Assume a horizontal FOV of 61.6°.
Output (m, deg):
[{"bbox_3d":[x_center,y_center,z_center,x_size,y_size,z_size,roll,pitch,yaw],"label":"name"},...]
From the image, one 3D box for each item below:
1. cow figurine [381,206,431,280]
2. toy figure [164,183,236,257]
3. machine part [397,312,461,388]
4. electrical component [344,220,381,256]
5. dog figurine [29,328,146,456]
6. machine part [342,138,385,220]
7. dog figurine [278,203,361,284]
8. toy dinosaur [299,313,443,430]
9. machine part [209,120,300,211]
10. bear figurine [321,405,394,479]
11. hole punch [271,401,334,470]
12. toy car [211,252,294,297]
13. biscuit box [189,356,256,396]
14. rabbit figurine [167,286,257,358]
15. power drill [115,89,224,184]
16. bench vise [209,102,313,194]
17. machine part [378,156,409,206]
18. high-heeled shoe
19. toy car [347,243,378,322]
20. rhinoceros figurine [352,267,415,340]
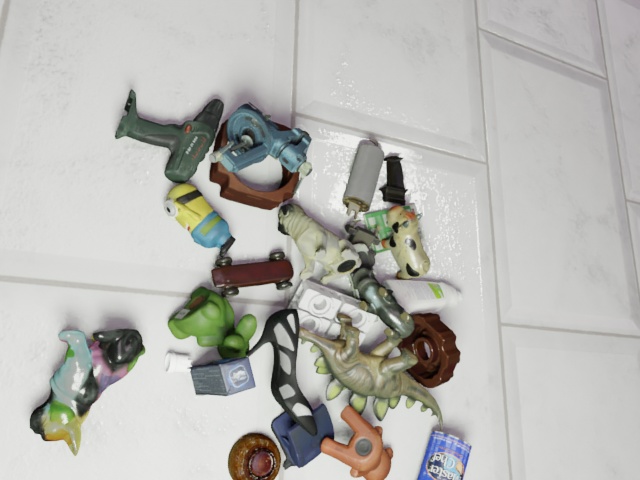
[{"bbox_3d":[0.223,0.004,1.371,0.085,0.127,0.194,-27,97,-33],"label":"cow figurine"},{"bbox_3d":[-0.261,-0.045,1.175,0.180,0.082,0.089,40,43,-4],"label":"toy figure"},{"bbox_3d":[0.263,0.266,1.309,0.056,0.179,0.179,-6,79,-33],"label":"machine part"},{"bbox_3d":[0.108,-0.007,1.368,0.102,0.078,0.045,16,28,-16],"label":"electrical component"},{"bbox_3d":[-0.424,0.275,0.990,0.191,0.108,0.219,4,79,-30],"label":"dog figurine"},{"bbox_3d":[0.115,-0.162,1.405,0.079,0.079,0.243,27,64,-19],"label":"machine part"},{"bbox_3d":[-0.002,-0.007,1.272,0.172,0.121,0.191,18,36,-42],"label":"dog figurine"},{"bbox_3d":[0.127,0.307,1.228,0.471,0.105,0.198,27,104,-14],"label":"toy dinosaur"},{"bbox_3d":[-0.151,-0.181,1.267,0.201,0.087,0.201,14,72,-23],"label":"machine part"},{"bbox_3d":[0.095,0.469,1.197,0.132,0.195,0.120,27,68,25],"label":"bear figurine"},{"bbox_3d":[-0.027,0.420,1.166,0.142,0.092,0.115,-30,95,-34],"label":"hole punch"},{"bbox_3d":[-0.151,0.078,1.213,0.202,0.053,0.089,-7,74,-33],"label":"toy car"},{"bbox_3d":[-0.195,0.267,1.051,0.059,0.203,0.062,-11,83,-31],"label":"biscuit box"},{"bbox_3d":[-0.199,0.185,1.119,0.170,0.159,0.121,53,49,-23],"label":"rabbit figurine"},{"bbox_3d":[-0.337,-0.254,1.200,0.207,0.086,0.232,24,69,-28],"label":"power drill"},{"bbox_3d":[-0.133,-0.193,1.149,0.223,0.129,0.240,51,42,2],"label":"bench vise"},{"bbox_3d":[0.202,-0.165,1.474,0.084,0.039,0.139,7,75,-20],"label":"machine part"},{"bbox_3d":[-0.044,0.269,1.122,0.145,0.086,0.248,-36,88,-20],"label":"high-heeled shoe"},{"bbox_3d":[0.108,0.108,1.330,0.073,0.056,0.201,-15,94,-24],"label":"toy car"},{"bbox_3d":[0.144,0.140,1.228,0.190,0.073,0.112,48,17,22],"label":"rhinoceros figurine"}]
